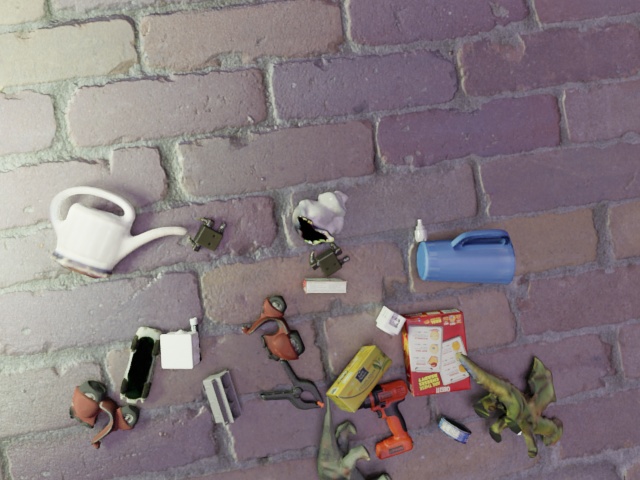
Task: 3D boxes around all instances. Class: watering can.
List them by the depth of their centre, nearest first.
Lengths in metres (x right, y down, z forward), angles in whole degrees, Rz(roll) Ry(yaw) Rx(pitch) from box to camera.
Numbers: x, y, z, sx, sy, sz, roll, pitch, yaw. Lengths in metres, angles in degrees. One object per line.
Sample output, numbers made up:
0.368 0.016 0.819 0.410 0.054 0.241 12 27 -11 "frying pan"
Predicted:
-0.539 -0.003 1.332 0.347 0.104 0.225 21 88 -4 "watering can"

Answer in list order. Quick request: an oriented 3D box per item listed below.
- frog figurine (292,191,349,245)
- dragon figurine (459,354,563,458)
0.004 -0.070 1.400 0.137 0.120 0.163 24 51 4 "frog figurine"
0.551 0.422 1.421 0.246 0.121 0.408 -35 99 -31 "dragon figurine"
